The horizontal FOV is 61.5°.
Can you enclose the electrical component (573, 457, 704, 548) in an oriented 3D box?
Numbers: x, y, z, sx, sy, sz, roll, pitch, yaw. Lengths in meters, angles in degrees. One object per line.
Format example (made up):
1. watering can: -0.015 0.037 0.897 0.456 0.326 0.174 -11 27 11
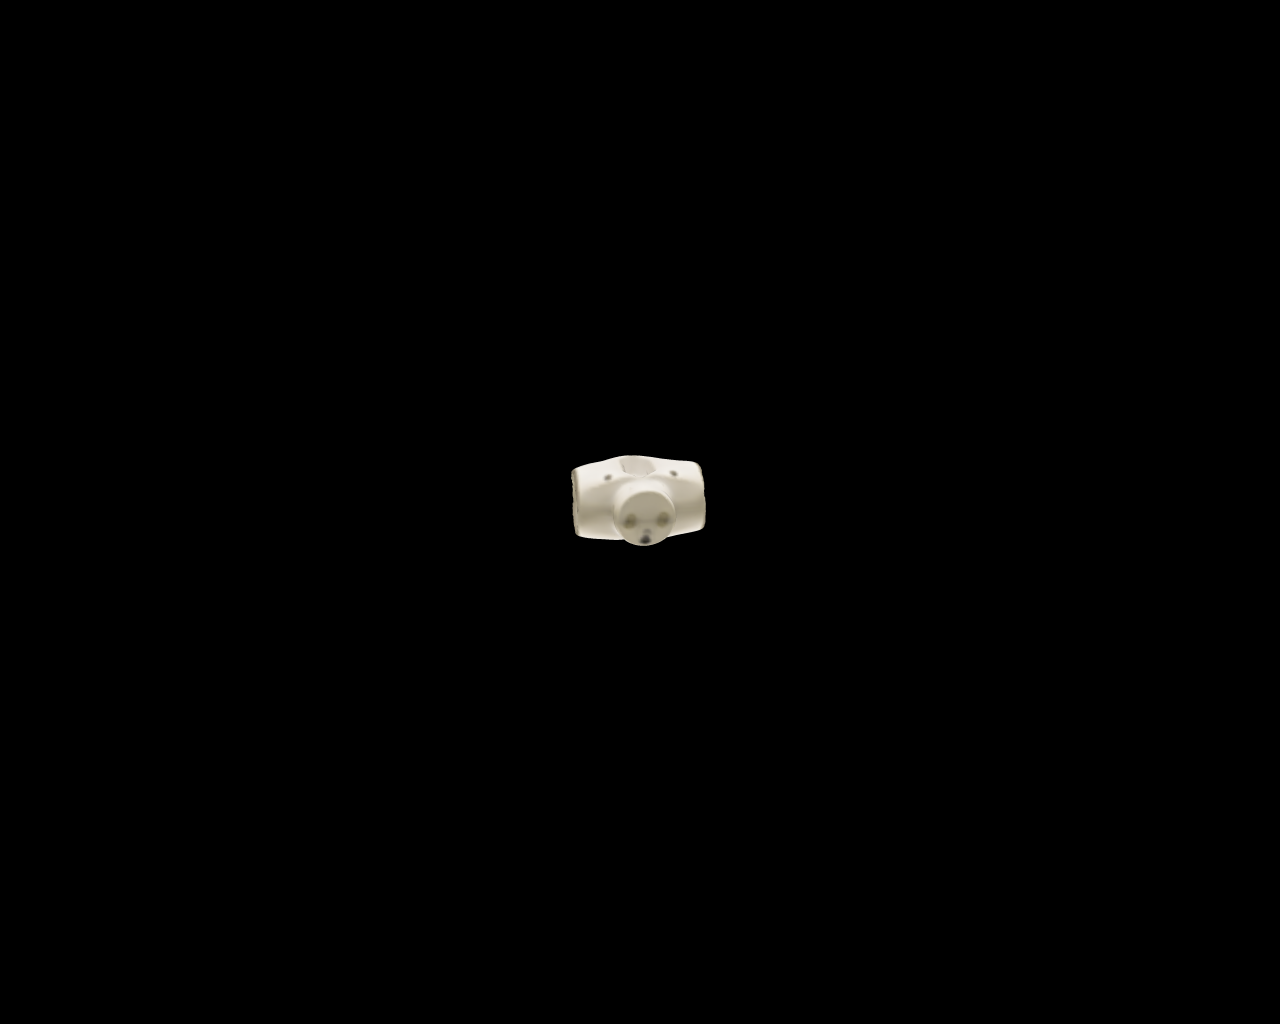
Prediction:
1. electrical component: 0.001 -0.003 0.650 0.077 0.043 0.079 -3 20 -7
